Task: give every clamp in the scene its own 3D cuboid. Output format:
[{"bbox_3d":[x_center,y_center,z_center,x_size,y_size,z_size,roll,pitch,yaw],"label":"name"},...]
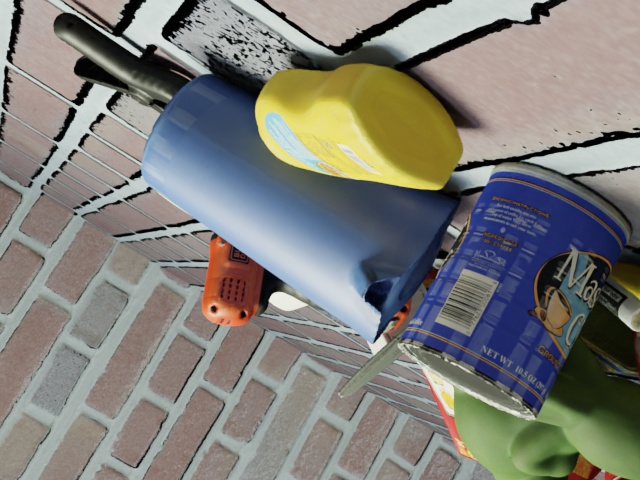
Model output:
[{"bbox_3d":[-0.159,-0.145,0.948,0.171,0.039,0.120,23,174,10],"label":"clamp"}]

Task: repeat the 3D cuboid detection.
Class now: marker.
[{"bbox_3d":[0.194,0.029,0.752,0.020,0.020,0.121,35,-171,-28],"label":"marker"}]

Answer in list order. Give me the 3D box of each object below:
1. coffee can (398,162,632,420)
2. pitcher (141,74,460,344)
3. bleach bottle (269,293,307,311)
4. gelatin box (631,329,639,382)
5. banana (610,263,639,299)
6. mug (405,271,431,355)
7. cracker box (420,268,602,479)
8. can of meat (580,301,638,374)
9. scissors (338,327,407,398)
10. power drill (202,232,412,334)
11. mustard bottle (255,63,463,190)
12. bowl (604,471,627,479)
[{"bbox_3d":[0.130,0.034,0.712,0.103,0.140,0.103,29,170,5],"label":"coffee can"},{"bbox_3d":[-0.016,-0.034,0.875,0.243,0.145,0.149,32,158,9],"label":"pitcher"},{"bbox_3d":[0.009,0.018,1.154,0.068,0.102,0.251,37,161,-12],"label":"bleach bottle"},{"bbox_3d":[0.260,0.086,0.772,0.030,0.073,0.089,-11,-176,-12],"label":"gelatin box"},{"bbox_3d":[0.239,0.028,0.688,0.069,0.037,0.198,55,169,6],"label":"banana"},{"bbox_3d":[0.085,0.060,1.153,0.082,0.093,0.117,23,138,57],"label":"mug"},{"bbox_3d":[0.181,0.142,1.077,0.164,0.072,0.213,14,134,55],"label":"cracker box"},{"bbox_3d":[0.217,0.070,0.885,0.102,0.057,0.084,31,168,-12],"label":"can of meat"},{"bbox_3d":[0.106,0.064,0.829,0.096,0.202,0.016,26,-158,-19],"label":"scissors"},{"bbox_3d":[-0.006,0.001,0.968,0.187,0.184,0.057,12,161,-9],"label":"power drill"},{"bbox_3d":[0.008,-0.079,0.736,0.096,0.058,0.192,36,168,-29],"label":"mustard bottle"},{"bbox_3d":[0.355,0.217,1.082,0.162,0.162,0.055,43,-152,-52],"label":"bowl"}]
